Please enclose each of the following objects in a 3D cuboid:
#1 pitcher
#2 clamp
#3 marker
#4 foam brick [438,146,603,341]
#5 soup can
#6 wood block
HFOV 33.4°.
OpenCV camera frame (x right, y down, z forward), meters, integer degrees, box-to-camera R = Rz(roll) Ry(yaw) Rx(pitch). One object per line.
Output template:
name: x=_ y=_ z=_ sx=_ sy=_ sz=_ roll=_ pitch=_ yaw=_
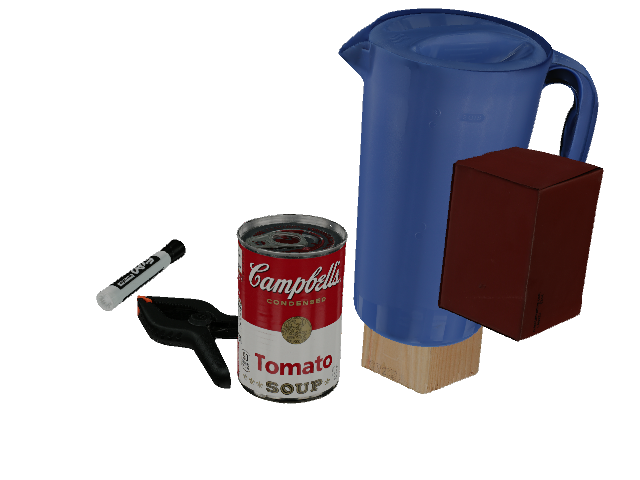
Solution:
pitcher: x=0.099 y=-0.043 z=0.808 sx=0.144 sy=0.243 sz=0.149 roll=-20 pitch=38 yaw=-36
clamp: x=-0.140 y=0.110 z=1.257 sx=0.210 sy=0.036 sz=0.164 roll=14 pitch=24 yaw=24
marker: x=-0.162 y=0.030 z=0.982 sx=0.020 sy=0.020 sz=0.120 roll=0 pitch=24 yaw=30
foam brick: x=0.095 y=0.000 z=0.512 sx=0.052 sy=0.078 sz=0.051 roll=-16 pitch=29 yaw=-41
soup can: x=-0.019 y=0.042 z=0.672 sx=0.068 sy=0.102 sz=0.068 roll=2 pitch=21 yaw=-1
wood block: x=0.108 y=0.035 z=1.067 sx=0.090 sy=0.206 sz=0.090 roll=-12 pitch=23 yaw=-42
